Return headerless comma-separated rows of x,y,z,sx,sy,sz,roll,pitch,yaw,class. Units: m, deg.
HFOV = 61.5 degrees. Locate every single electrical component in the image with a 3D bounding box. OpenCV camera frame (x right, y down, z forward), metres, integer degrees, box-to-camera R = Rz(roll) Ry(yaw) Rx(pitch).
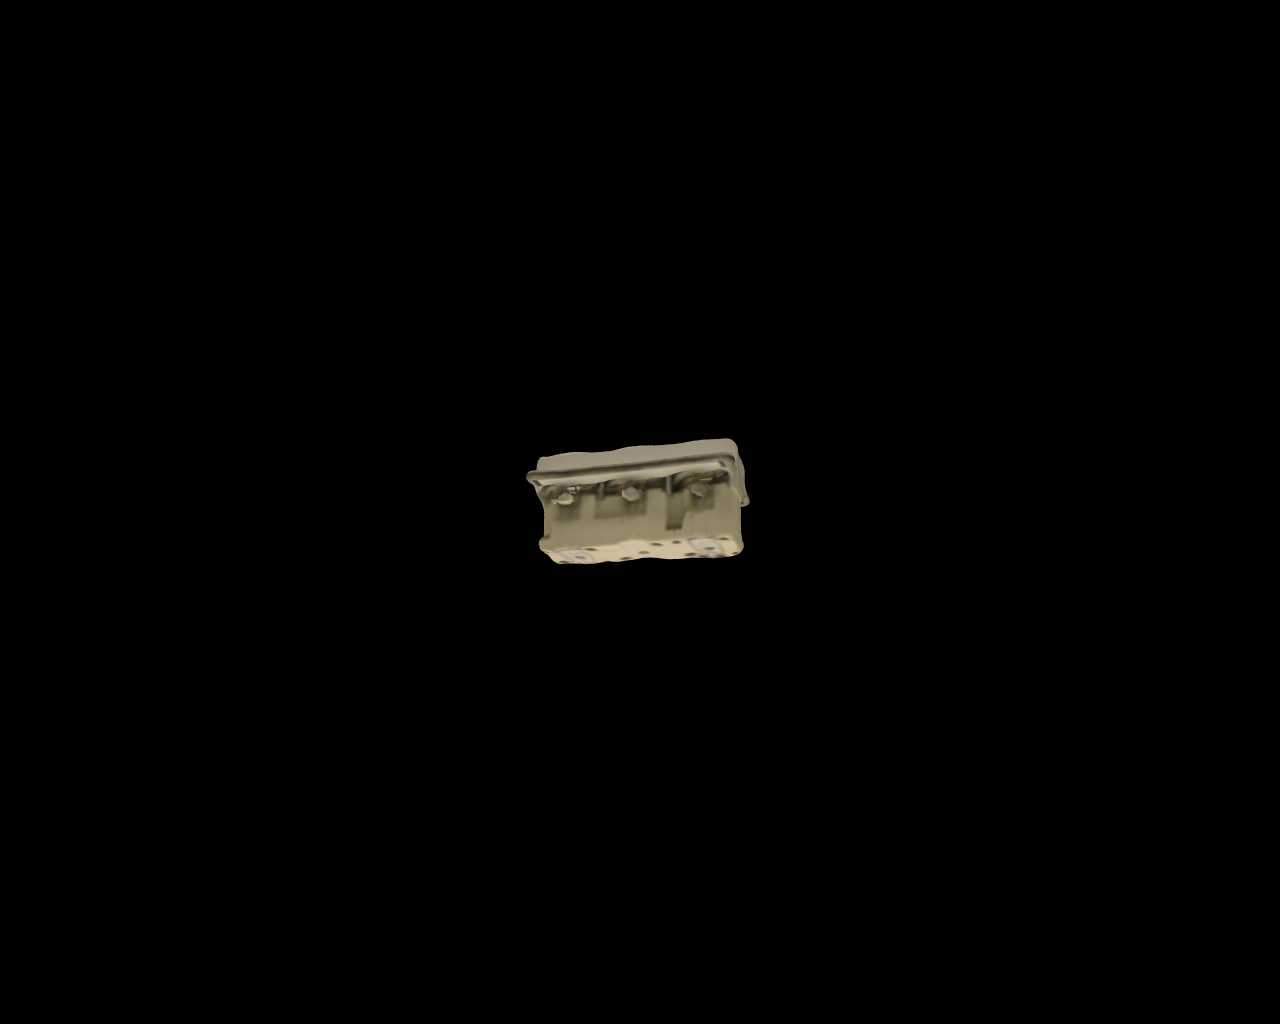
0.001,-0.003,0.650,0.121,0.063,0.078,-4,-19,12,electrical component
